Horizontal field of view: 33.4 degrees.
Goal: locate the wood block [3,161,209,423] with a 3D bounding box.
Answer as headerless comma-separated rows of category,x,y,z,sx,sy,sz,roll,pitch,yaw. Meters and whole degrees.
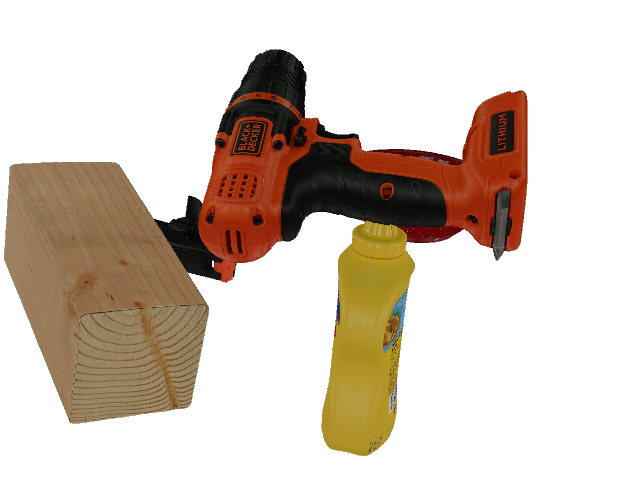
wood block,-0.164,0.029,0.785,0.090,0.091,0.206,-3,32,-29

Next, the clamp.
clamp,-0.124,-0.006,1.004,0.120,0.039,0.172,-21,35,-41

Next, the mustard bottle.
mustard bottle,0.038,0.063,0.823,0.058,0.192,0.096,11,25,12

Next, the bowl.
bowl,0.095,-0.040,1.074,0.162,0.055,0.162,4,24,-2

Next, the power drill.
power drill,0.029,-0.055,0.645,0.188,0.057,0.184,2,44,8
